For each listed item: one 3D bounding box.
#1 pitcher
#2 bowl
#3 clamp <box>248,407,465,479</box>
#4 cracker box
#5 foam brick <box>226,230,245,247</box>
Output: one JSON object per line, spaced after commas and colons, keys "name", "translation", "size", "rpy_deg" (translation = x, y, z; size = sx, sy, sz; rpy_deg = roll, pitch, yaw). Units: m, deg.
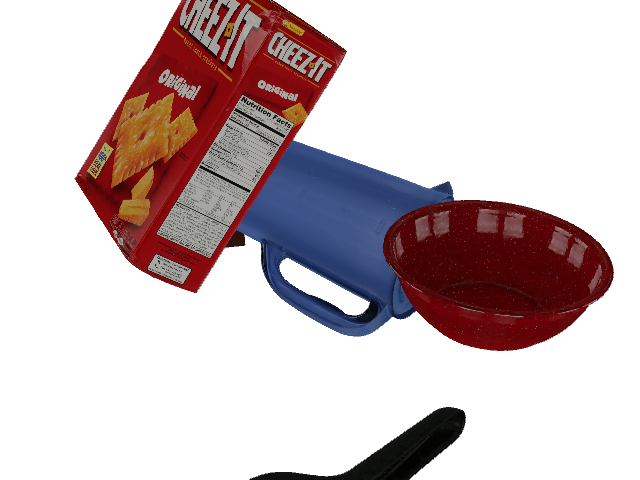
{"name": "pitcher", "translation": [0.004, -0.017, 1.086], "size": [0.243, 0.145, 0.149], "rpy_deg": [24, 27, 24]}
{"name": "bowl", "translation": [0.123, 0.031, 0.764], "size": [0.162, 0.055, 0.162], "rpy_deg": [2, 30, -1]}
{"name": "clamp", "translation": [0.010, 0.166, 0.647], "size": [0.210, 0.036, 0.164], "rpy_deg": [-6, 29, 4]}
{"name": "cracker box", "translation": [-0.094, -0.093, 0.821], "size": [0.072, 0.214, 0.164], "rpy_deg": [25, 13, -35]}
{"name": "foam brick", "translation": [-0.131, -0.025, 1.272], "size": [0.078, 0.053, 0.051], "rpy_deg": [-4, 28, -4]}
